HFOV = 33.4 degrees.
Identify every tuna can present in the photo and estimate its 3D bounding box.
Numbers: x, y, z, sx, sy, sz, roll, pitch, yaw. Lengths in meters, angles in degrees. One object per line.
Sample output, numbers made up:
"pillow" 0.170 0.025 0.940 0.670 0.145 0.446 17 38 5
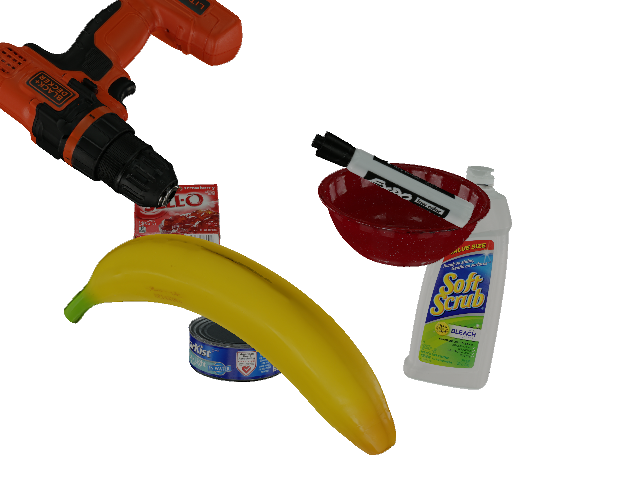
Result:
"tuna can" -0.069 0.089 0.907 0.086 0.034 0.086 3 15 -1

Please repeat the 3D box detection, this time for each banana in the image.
"banana" -0.043 0.041 0.547 0.198 0.070 0.037 21 25 22

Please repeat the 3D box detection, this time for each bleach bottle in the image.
"bleach bottle" 0.159 0.039 1.218 0.103 0.251 0.068 9 15 14

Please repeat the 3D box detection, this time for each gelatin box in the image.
"gelatin box" -0.151 -0.025 1.121 0.089 0.073 0.030 -1 -43 -7

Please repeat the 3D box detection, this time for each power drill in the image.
"power drill" -0.145 -0.127 0.835 0.184 0.187 0.057 36 -35 8

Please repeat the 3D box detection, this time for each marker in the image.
"marker" 0.049 -0.043 0.739 0.121 0.020 0.020 26 -4 -8

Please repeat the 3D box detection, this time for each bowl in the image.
"bowl" 0.077 -0.019 1.006 0.162 0.055 0.162 3 25 -1
